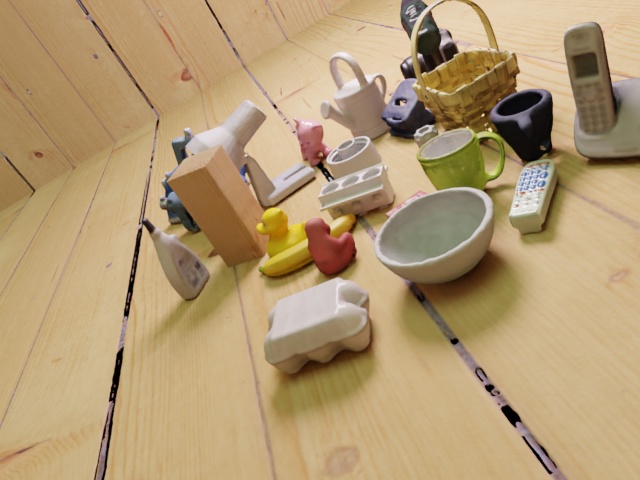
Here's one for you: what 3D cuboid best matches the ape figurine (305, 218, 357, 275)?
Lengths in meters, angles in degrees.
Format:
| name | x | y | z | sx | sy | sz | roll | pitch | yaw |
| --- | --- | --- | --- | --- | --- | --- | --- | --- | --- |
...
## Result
| name | x | y | z | sx | sy | sz | roll | pitch | yaw |
| --- | --- | --- | --- | --- | --- | --- | --- | --- | --- |
| ape figurine | 0.008 | 0.003 | 0.905 | 0.077 | 0.092 | 0.076 | -3 | 38 | 43 |

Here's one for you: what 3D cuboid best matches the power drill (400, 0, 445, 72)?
| name | x | y | z | sx | sy | sz | roll | pitch | yaw |
| --- | --- | --- | --- | --- | --- | --- | --- | --- | --- |
| power drill | 0.237 | -0.420 | 1.253 | 0.075 | 0.209 | 0.229 | -24 | 28 | 14 |

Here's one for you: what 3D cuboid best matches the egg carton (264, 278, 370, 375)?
| name | x | y | z | sx | sy | sz | roll | pitch | yaw |
| --- | --- | --- | --- | --- | --- | --- | --- | --- | --- |
| egg carton | -0.003 | 0.113 | 0.758 | 0.150 | 0.069 | 0.107 | -23 | 28 | 15 |

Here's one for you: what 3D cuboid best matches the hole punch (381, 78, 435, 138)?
| name | x | y | z | sx | sy | sz | roll | pitch | yaw |
| --- | --- | --- | --- | --- | --- | --- | --- | --- | --- |
| hole punch | 0.183 | -0.275 | 1.195 | 0.101 | 0.091 | 0.108 | -38 | 28 | -12 |

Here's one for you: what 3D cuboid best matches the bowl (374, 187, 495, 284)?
| name | x | y | z | sx | sy | sz | roll | pitch | yaw |
| --- | --- | --- | --- | --- | --- | --- | --- | --- | --- |
| bowl | 0.161 | 0.006 | 0.765 | 0.167 | 0.075 | 0.167 | -24 | 28 | 14 |

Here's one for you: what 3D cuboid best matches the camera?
| name | x | y | z | sx | sy | sz | roll | pitch | yaw |
| --- | --- | --- | --- | --- | --- | --- | --- | --- | --- |
| camera | 0.258 | -0.447 | 1.396 | 0.136 | 0.101 | 0.143 | -28 | 27 | 6 |

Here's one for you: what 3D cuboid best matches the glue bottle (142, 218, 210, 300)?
| name | x | y | z | sx | sy | sz | roll | pitch | yaw |
| --- | --- | --- | --- | --- | --- | --- | --- | --- | --- |
| glue bottle | -0.275 | 0.027 | 1.065 | 0.037 | 0.173 | 0.078 | -14 | 32 | 29 |

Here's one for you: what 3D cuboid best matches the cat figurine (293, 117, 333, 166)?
| name | x | y | z | sx | sy | sz | roll | pitch | yaw |
| --- | --- | --- | --- | --- | --- | --- | --- | --- | --- |
| cat figurine | -0.025 | -0.239 | 1.316 | 0.067 | 0.118 | 0.127 | -35 | 27 | -6 |

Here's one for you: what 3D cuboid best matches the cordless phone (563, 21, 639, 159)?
| name | x | y | z | sx | sy | sz | roll | pitch | yaw |
| --- | --- | --- | --- | --- | --- | --- | --- | --- | --- |
| cordless phone | 0.397 | -0.201 | 0.749 | 0.147 | 0.185 | 0.094 | 2 | 42 | 47 |

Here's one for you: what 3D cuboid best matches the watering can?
| name | x | y | z | sx | sy | sz | roll | pitch | yaw |
| --- | --- | --- | --- | --- | --- | --- | --- | --- | --- |
| watering can | 0.077 | -0.319 | 1.262 | 0.100 | 0.194 | 0.173 | -6 | 36 | 40 |

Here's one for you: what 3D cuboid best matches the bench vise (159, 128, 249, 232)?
| name | x | y | z | sx | sy | sz | roll | pitch | yaw |
| --- | --- | --- | --- | --- | --- | --- | --- | --- | --- |
| bench vise | -0.288 | -0.130 | 1.289 | 0.207 | 0.220 | 0.121 | -30 | 27 | 3 |

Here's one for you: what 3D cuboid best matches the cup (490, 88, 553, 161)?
| name | x | y | z | sx | sy | sz | roll | pitch | yaw |
| --- | --- | --- | --- | --- | --- | --- | --- | --- | --- |
| cup | 0.317 | -0.163 | 0.867 | 0.091 | 0.095 | 0.118 | -19 | 29 | 22 |

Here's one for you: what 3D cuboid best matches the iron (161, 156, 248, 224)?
| name | x | y | z | sx | sy | sz | roll | pitch | yaw |
| --- | --- | --- | --- | --- | --- | --- | --- | --- | --- |
| iron | -0.303 | -0.142 | 1.411 | 0.258 | 0.142 | 0.118 | -24 | 28 | 15 |

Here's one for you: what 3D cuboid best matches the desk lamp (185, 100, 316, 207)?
| name | x | y | z | sx | sy | sz | roll | pitch | yaw |
| --- | --- | --- | --- | --- | --- | --- | --- | --- | --- |
| desk lamp | -0.152 | -0.178 | 1.237 | 0.203 | 0.214 | 0.117 | -36 | 28 | -8 |

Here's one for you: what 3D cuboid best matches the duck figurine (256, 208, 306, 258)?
| name | x | y | z | sx | sy | sz | roll | pitch | yaw |
| --- | --- | --- | --- | --- | --- | --- | --- | --- | --- |
| duck figurine | -0.065 | -0.020 | 1.026 | 0.104 | 0.086 | 0.077 | -17 | 31 | 26 |
